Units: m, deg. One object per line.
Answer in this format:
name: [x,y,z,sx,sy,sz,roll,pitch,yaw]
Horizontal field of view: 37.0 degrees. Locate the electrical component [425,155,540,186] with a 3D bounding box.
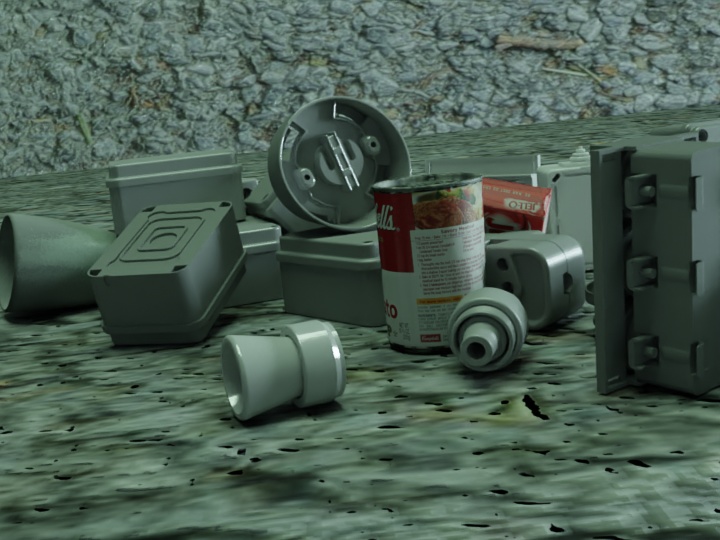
electrical component: [0.125,-0.071,1.049,0.121,0.078,0.063,2,7,34]

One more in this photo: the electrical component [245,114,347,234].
electrical component: [-0.041,-0.078,0.938,0.108,0.056,0.109,-49,14,-7]

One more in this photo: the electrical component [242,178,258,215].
electrical component: [-0.131,-0.044,1.028,0.047,0.083,0.076,-13,12,-34]

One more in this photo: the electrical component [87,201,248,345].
electrical component: [-0.134,0.001,0.771,0.078,0.057,0.113,-3,28,16]

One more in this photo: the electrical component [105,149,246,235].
electrical component: [-0.158,-0.069,0.920,0.113,0.057,0.078,-8,10,-12]

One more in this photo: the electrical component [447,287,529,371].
electrical component: [0.069,0.036,0.592,0.043,0.043,0.062,-3,12,16]

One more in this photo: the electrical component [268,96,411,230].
electrical component: [-0.018,-0.078,0.796,0.099,0.099,0.064,-10,5,-22]

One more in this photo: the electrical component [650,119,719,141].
electrical component: [0.288,-0.064,0.836,0.109,0.108,0.056,-9,8,-19]

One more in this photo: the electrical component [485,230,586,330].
electrical component: [0.098,0.005,0.712,0.095,0.053,0.059,3,13,39]

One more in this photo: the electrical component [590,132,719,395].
electrical component: [0.155,-0.003,0.538,0.079,0.121,0.063,-14,15,-36]

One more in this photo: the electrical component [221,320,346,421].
electrical component: [-0.040,0.051,0.560,0.055,0.045,0.045,-9,11,-21]

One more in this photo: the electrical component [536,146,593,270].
electrical component: [0.176,-0.051,0.856,0.062,0.096,0.061,-5,10,-1]

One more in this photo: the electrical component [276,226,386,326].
electrical component: [0.000,0.000,0.785,0.078,0.057,0.113,-14,13,-38]

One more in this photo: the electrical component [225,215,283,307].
electrical component: [-0.109,-0.009,0.894,0.078,0.057,0.113,-9,11,-18]
